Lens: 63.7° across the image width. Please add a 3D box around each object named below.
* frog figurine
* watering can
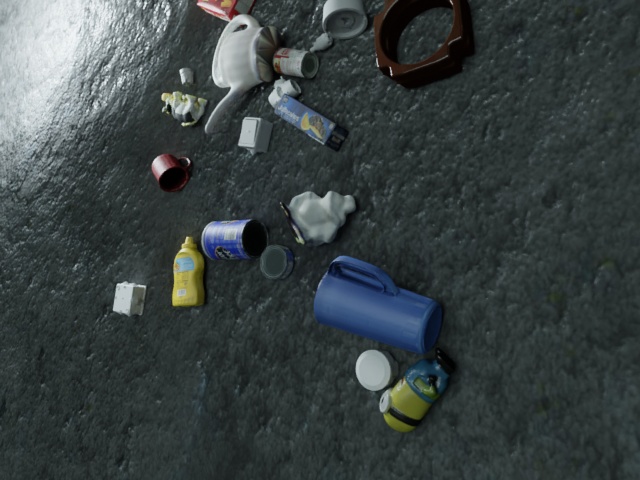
[{"bbox_3d":[0.004,-0.061,1.204,0.160,0.120,0.140,-26,53,-10],"label":"frog figurine"},{"bbox_3d":[-0.213,-0.458,1.410,0.224,0.103,0.350,4,82,35],"label":"watering can"}]
